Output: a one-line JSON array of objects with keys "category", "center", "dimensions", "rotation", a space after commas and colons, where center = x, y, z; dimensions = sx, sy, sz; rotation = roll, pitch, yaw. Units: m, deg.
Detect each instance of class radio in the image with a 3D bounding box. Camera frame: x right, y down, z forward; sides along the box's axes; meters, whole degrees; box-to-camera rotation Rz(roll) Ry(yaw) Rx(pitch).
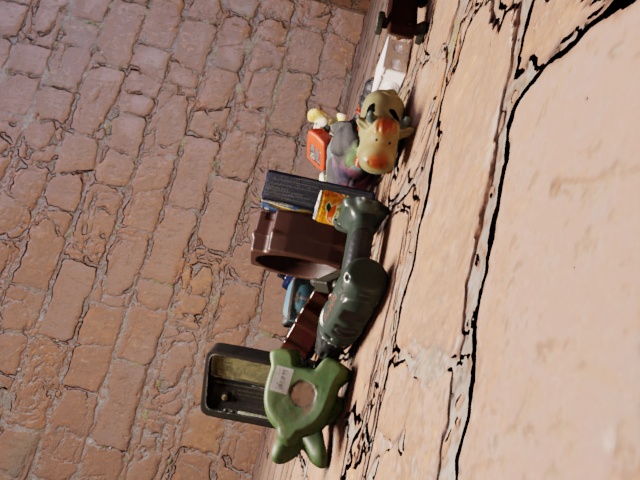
[{"category": "radio", "center": [-0.112, 0.286, 1.042], "dimensions": [0.073, 0.230, 0.131], "rotation": [-67, -11, -85]}]

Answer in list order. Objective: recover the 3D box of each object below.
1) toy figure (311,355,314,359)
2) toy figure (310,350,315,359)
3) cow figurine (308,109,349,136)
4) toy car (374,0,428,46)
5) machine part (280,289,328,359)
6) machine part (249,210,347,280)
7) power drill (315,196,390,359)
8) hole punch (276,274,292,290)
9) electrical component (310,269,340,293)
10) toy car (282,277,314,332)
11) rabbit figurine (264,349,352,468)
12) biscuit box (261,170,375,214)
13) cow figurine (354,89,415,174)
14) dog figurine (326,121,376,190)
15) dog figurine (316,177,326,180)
[{"category": "toy figure", "center": [-0.020, 0.213, 1.281], "dimensions": [0.064, 0.058, 0.154], "rotation": [-136, 65, -79]}, {"category": "toy figure", "center": [-0.054, 0.325, 1.181], "dimensions": [0.089, 0.082, 0.180], "rotation": [35, -115, -82]}, {"category": "cow figurine", "center": [0.042, -0.251, 1.290], "dimensions": [0.068, 0.167, 0.098], "rotation": [157, 129, -79]}, {"category": "toy car", "center": [0.145, -0.403, 0.953], "dimensions": [0.053, 0.089, 0.202], "rotation": [109, 173, -50]}, {"category": "machine part", "center": [-0.013, 0.157, 0.993], "dimensions": [0.179, 0.056, 0.179], "rotation": [-57, -8, -12]}, {"category": "machine part", "center": [-0.029, 0.015, 1.022], "dimensions": [0.201, 0.201, 0.087], "rotation": [116, 164, -75]}, {"category": "power drill", "center": [0.041, 0.053, 0.798], "dimensions": [0.232, 0.086, 0.207], "rotation": [114, 174, -59]}, {"category": "hole punch", "center": [-0.026, 0.098, 1.300], "dimensions": [0.115, 0.142, 0.092], "rotation": [-61, 14, 28]}, {"category": "electrical component", "center": [0.026, 0.069, 0.919], "dimensions": [0.094, 0.063, 0.021], "rotation": [0, 109, 55]}, {"category": "toy car", "center": [-0.020, 0.150, 1.149], "dimensions": [0.161, 0.103, 0.109], "rotation": [78, -158, -63]}, {"category": "rabbit figurine", "center": [-0.012, 0.254, 0.804], "dimensions": [0.170, 0.121, 0.159], "rotation": [67, -153, -64]}, {"category": "biscuit box", "center": [-0.003, -0.070, 0.977], "dimensions": [0.059, 0.203, 0.063], "rotation": [111, 171, -74]}, {"category": "cow figurine", "center": [0.097, -0.171, 0.840], "dimensions": [0.195, 0.086, 0.127], "rotation": [-78, -2, -46]}, {"category": "dog figurine", "center": [0.057, -0.112, 1.046], "dimensions": [0.191, 0.108, 0.219], "rotation": [-114, 34, -80]}, {"category": "dog figurine", "center": [0.028, -0.089, 1.317], "dimensions": [0.121, 0.191, 0.172], "rotation": [-94, -19, -59]}]
